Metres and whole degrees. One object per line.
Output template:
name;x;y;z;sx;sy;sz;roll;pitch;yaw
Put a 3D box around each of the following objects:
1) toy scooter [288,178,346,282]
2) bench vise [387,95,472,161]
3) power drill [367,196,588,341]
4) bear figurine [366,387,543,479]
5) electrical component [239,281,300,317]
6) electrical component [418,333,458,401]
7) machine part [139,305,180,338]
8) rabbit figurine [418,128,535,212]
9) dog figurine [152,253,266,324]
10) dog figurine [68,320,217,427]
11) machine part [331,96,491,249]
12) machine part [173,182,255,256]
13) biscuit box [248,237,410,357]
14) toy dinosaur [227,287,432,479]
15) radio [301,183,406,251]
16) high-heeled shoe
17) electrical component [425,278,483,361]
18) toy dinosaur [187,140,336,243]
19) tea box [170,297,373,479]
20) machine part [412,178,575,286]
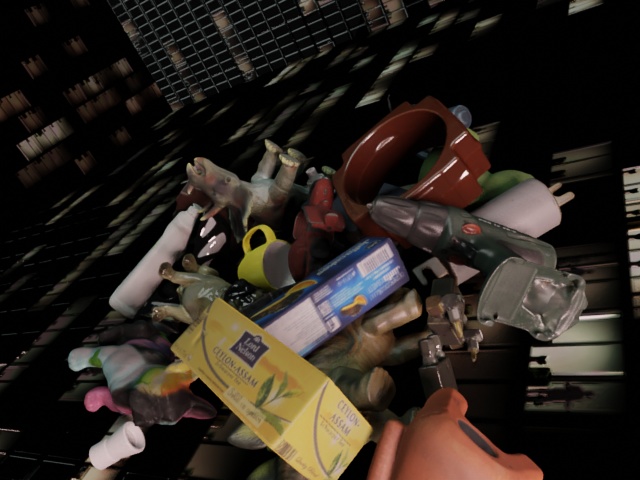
toy scooter;-0.002;-0.003;0.837;0.075;0.183;0.135;8;10;-13
bench vise;0.179;-0.212;1.098;0.240;0.128;0.224;-32;27;-26
power drill;0.173;0.021;0.591;0.207;0.232;0.086;-117;45;-74
bear figurine;0.074;0.231;0.437;0.120;0.132;0.195;39;99;27
electrical component;-0.078;0.113;0.722;0.134;0.058;0.115;-34;-10;22
electrical component;0.126;0.147;0.564;0.021;0.094;0.063;-18;-10;24
machine part;-0.299;0.168;0.944;0.084;0.039;0.139;10;40;16
rabbit figurine;0.240;-0.086;0.823;0.170;0.121;0.159;23;52;39
dog figurine;-0.160;0.101;0.911;0.191;0.121;0.172;9;12;14
dog figurine;-0.234;0.193;0.777;0.219;0.108;0.191;1;16;25
machine part;0.128;-0.097;0.784;0.201;0.087;0.202;-39;37;13
machine part;-0.222;-0.047;1.121;0.179;0.179;0.056;-13;32;28
biscuit box;0.007;0.071;0.630;0.203;0.059;0.063;-33;14;-19
toy dinosaur;0.010;0.180;0.579;0.199;0.105;0.471;-20;17;33
radio;0.067;-0.044;0.959;0.131;0.073;0.230;-36;25;-13
high-heeled shoe;-0.272;0.052;1.023;0.249;0.145;0.086;-32;25;-11
electrical component;0.154;0.089;0.611;0.045;0.102;0.078;-6;44;31
toy dinosaur;-0.076;-0.082;1.064;0.131;0.404;0.192;39;105;29
tea box;-0.046;0.129;0.472;0.170;0.098;0.068;24;66;44
machine part;0.234;-0.012;0.732;0.243;0.079;0.079;-30;26;-3
